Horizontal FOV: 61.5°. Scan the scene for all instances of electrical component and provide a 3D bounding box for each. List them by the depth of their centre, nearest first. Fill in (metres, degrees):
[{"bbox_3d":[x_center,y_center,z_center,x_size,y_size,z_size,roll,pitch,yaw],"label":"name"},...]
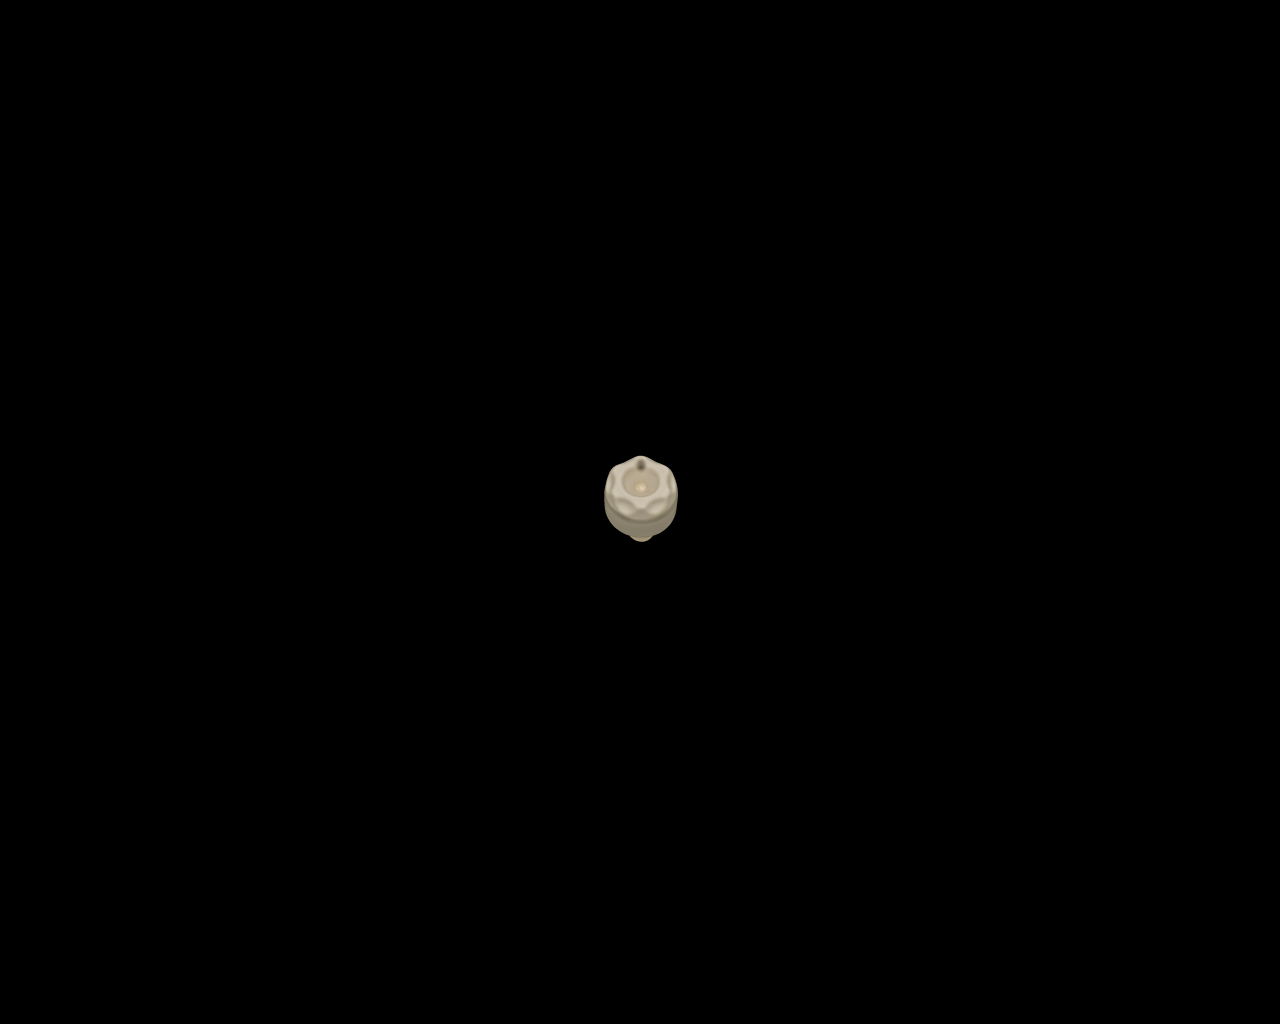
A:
[{"bbox_3d":[0.001,-0.003,0.650,0.043,0.043,0.062,0,-32,0],"label":"electrical component"}]
